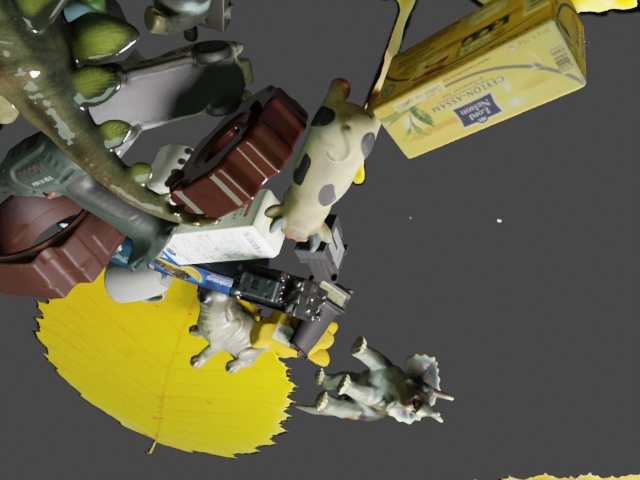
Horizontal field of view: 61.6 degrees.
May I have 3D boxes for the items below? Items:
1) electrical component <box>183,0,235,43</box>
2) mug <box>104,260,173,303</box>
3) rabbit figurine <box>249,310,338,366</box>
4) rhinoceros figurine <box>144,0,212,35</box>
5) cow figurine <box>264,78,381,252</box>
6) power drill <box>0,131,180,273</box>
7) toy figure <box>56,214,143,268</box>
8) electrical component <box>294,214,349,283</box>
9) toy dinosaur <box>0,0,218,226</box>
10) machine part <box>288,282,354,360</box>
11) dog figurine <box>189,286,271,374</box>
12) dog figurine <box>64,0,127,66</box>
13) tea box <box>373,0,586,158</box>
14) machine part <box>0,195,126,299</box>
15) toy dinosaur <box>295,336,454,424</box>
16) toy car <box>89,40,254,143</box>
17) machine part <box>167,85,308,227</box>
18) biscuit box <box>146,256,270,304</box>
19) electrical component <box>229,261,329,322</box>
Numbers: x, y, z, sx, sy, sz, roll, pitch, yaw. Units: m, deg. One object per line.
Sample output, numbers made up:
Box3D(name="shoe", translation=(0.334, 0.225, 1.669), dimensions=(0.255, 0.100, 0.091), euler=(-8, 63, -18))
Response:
Box3D(name="electrical component", translation=(-0.120, -0.242, 0.551), dimensions=(0.063, 0.021, 0.094), euler=(18, 142, 1))
Box3D(name="mug", translation=(-0.325, 0.079, 0.995), dimensions=(0.107, 0.081, 0.109), euler=(-10, 129, 21))
Box3D(name="rabbit figurine", translation=(-0.047, 0.156, 0.965), dimensions=(0.162, 0.122, 0.173), euler=(20, 158, -16))
Box3D(name="rhinoceros figurine", translation=(-0.095, -0.254, 0.451), dimensions=(0.190, 0.112, 0.073), euler=(-42, 76, 41))
Box3D(name="cow figurine", translation=(0.003, -0.073, 0.621), dimensions=(0.085, 0.127, 0.194), euler=(27, 140, -4))
Box3D(name="power drill", translation=(-0.292, -0.051, 0.679), dimensions=(0.232, 0.086, 0.207), euler=(-20, 122, 46))
Box3D(name="toy figure", translation=(-0.382, -0.003, 0.938), dimensions=(0.154, 0.058, 0.064), euler=(31, 136, -7))
Box3D(name="electrical component", translation=(-0.002, -0.002, 0.756), dimensions=(0.048, 0.075, 0.119), euler=(3, 137, 22))
Box3D(name="toy dinosaur", translation=(-0.270, -0.182, 0.463), dimensions=(0.199, 0.105, 0.471), euler=(-28, 104, 23))
Box3D(name="machine part", translation=(-0.005, 0.125, 0.868), dimensions=(0.084, 0.139, 0.039), euler=(33, 165, -20))
Box3D(name="dog figurine", translation=(-0.155, 0.145, 1.000), dimensions=(0.172, 0.121, 0.190), euler=(1, 133, -31))
Box3D(name="dog figurine", translation=(-0.336, -0.255, 0.566), dimensions=(0.192, 0.108, 0.219), euler=(-22, 124, 42))
Box3D(name="tea box", translation=(0.140, -0.153, 0.485), dimensions=(0.170, 0.098, 0.068), euler=(-19, 127, 41))
Box3D(name="machine part", translation=(-0.403, -0.015, 0.811), dimensions=(0.202, 0.201, 0.087), euler=(1, 138, 23))
Box3D(name="toy dinosaur", translation=(0.102, 0.305, 1.065), dimensions=(0.192, 0.131, 0.404), euler=(27, 148, -9))
Box3D(name="toy car", translation=(-0.167, -0.160, 0.573), dimensions=(0.202, 0.056, 0.073), euler=(-20, 127, -18))
Box3D(name="machine part", translation=(-0.094, -0.097, 0.603), dimensions=(0.179, 0.179, 0.056), euler=(-21, 125, 40))
Box3D(name="biscuit box", translation=(-0.187, 0.041, 0.899), dimensions=(0.203, 0.063, 0.059), euler=(18, 144, 3))
Box3D(name="electrical component", translation=(-0.064, 0.076, 0.792), dimensions=(0.115, 0.058, 0.134), euler=(11, 169, 24))
